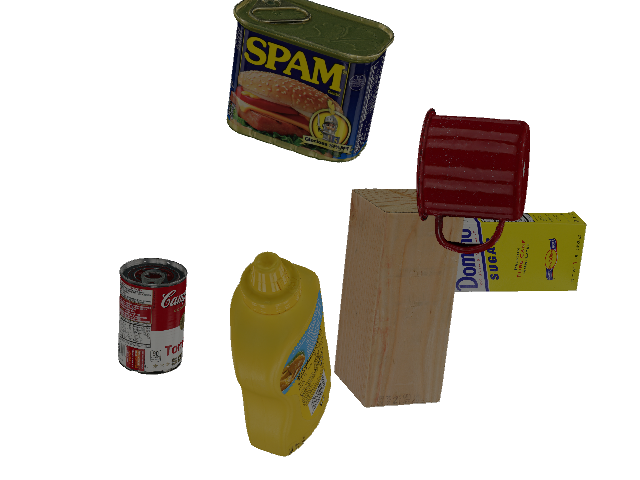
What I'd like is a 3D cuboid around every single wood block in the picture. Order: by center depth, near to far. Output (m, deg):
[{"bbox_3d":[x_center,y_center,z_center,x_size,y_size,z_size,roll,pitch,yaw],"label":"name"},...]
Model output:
[{"bbox_3d":[0.079,0.057,1.100,0.090,0.206,0.091,-1,18,-20],"label":"wood block"}]

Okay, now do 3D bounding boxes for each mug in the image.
[{"bbox_3d":[0.125,-0.047,0.868,0.081,0.117,0.093,5,-7,15],"label":"mug"}]

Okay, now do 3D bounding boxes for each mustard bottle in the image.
[{"bbox_3d":[-0.029,0.072,0.770,0.058,0.096,0.191,17,-35,16],"label":"mustard bottle"}]

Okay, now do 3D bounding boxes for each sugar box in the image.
[{"bbox_3d":[0.227,0.014,1.294,0.176,0.093,0.048,-2,22,-10],"label":"sugar box"}]

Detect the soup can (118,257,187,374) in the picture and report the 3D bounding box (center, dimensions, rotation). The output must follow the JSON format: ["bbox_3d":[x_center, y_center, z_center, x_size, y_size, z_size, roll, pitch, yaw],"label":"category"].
[{"bbox_3d":[-0.173,0.077,1.092,0.068,0.102,0.068,5,21,-2],"label":"soup can"}]

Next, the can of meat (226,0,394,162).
[{"bbox_3d":[-0.010,-0.107,0.706,0.102,0.084,0.057,20,37,12],"label":"can of meat"}]
